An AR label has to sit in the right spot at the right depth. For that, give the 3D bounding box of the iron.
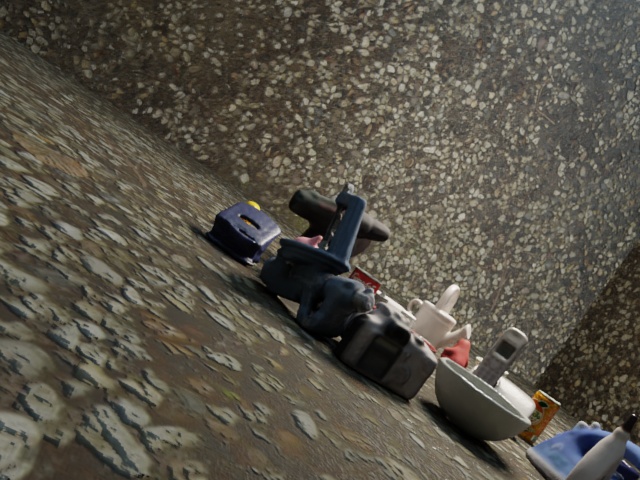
[{"bbox_3d":[0.465,0.377,0.939,0.119,0.141,0.257,33,3,-31],"label":"iron"}]

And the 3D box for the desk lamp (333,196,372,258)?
[{"bbox_3d":[0.017,-0.003,1.385,0.118,0.213,0.202,33,3,-25],"label":"desk lamp"}]

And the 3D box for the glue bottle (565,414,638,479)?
[{"bbox_3d":[0.416,0.329,0.846,0.078,0.173,0.037,32,4,-44],"label":"glue bottle"}]

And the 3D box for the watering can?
[{"bbox_3d":[0.312,0.206,1.495,0.172,0.194,0.101,35,3,9],"label":"watering can"}]

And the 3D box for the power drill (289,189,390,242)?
[{"bbox_3d":[0.011,0.004,1.242,0.230,0.208,0.075,34,3,-15],"label":"power drill"}]

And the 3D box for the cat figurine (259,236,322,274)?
[{"bbox_3d":[-0.042,0.034,1.046,0.067,0.117,0.128,35,3,8],"label":"cat figurine"}]

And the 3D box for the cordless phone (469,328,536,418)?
[{"bbox_3d":[0.389,0.284,1.177,0.147,0.185,0.094,36,3,26],"label":"cordless phone"}]

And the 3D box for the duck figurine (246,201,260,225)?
[{"bbox_3d":[-0.166,-0.045,1.263,0.078,0.086,0.104,34,3,-16],"label":"duck figurine"}]

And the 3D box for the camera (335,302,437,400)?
[{"bbox_3d":[0.093,0.148,0.867,0.143,0.101,0.136,34,3,-21],"label":"camera"}]

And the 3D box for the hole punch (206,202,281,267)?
[{"bbox_3d":[-0.136,-0.015,1.045,0.108,0.091,0.101,35,3,7],"label":"hole punch"}]

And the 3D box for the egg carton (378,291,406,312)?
[{"bbox_3d":[0.157,0.178,1.442,0.150,0.069,0.107,34,3,-7],"label":"egg carton"}]

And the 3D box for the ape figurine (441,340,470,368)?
[{"bbox_3d":[0.367,0.305,1.518,0.077,0.092,0.076,35,3,6],"label":"ape figurine"}]

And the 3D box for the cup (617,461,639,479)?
[{"bbox_3d":[0.500,0.424,1.043,0.092,0.095,0.117,33,3,-36],"label":"cup"}]

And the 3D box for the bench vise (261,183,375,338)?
[{"bbox_3d":[0.028,0.030,0.892,0.206,0.219,0.122,36,3,26],"label":"bench vise"}]

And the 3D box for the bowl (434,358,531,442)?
[{"bbox_3d":[0.243,0.266,0.911,0.167,0.074,0.167,35,3,-2],"label":"bowl"}]
